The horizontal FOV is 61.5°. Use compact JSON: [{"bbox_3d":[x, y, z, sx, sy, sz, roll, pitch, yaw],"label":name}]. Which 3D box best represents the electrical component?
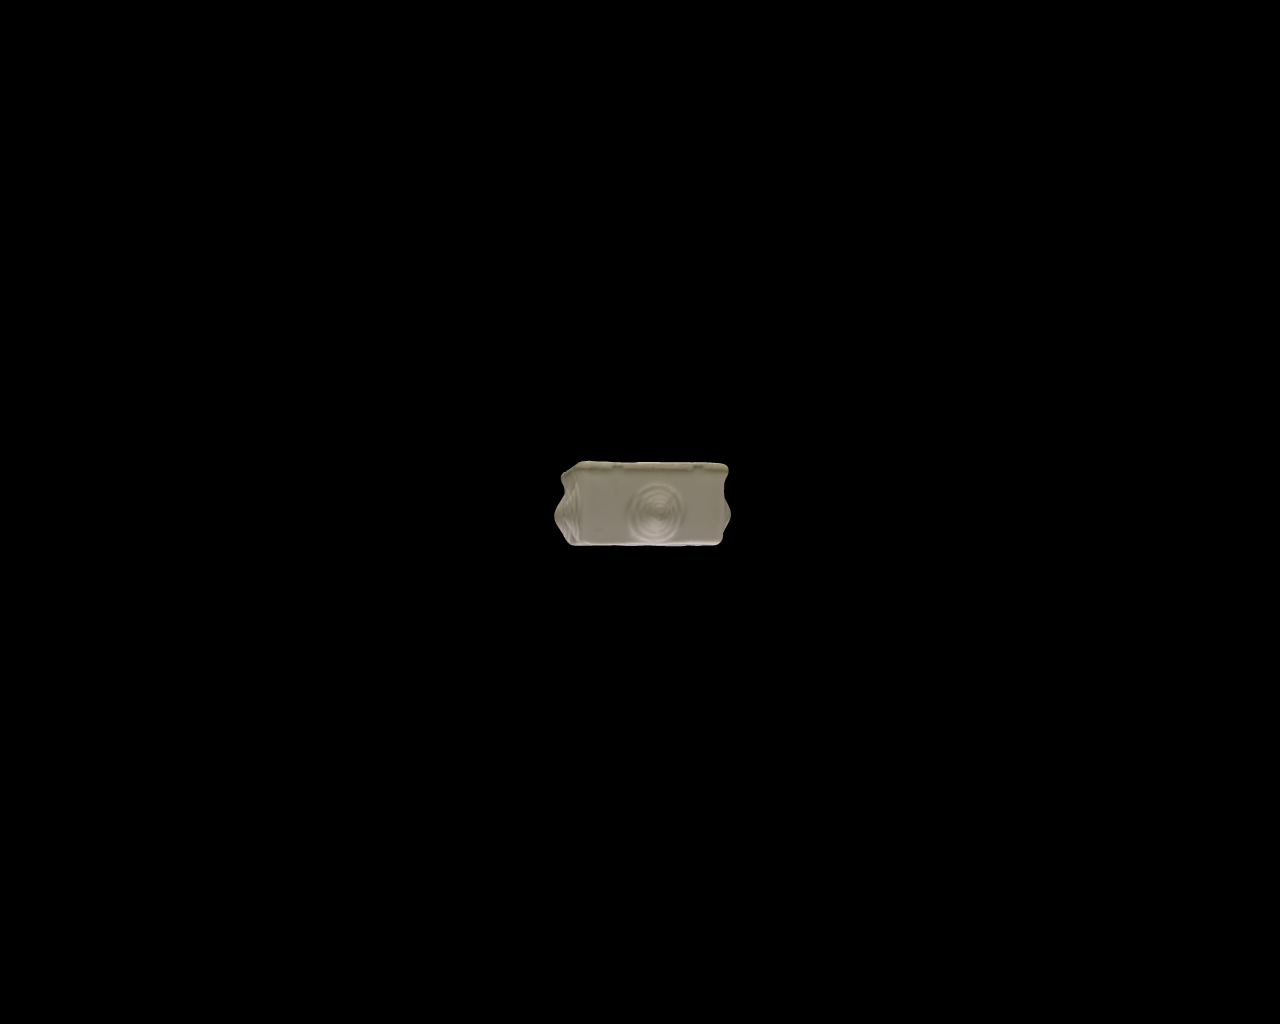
[{"bbox_3d":[0.001,-0.003,0.650,0.100,0.048,0.099,0,-2,-11],"label":"electrical component"}]
